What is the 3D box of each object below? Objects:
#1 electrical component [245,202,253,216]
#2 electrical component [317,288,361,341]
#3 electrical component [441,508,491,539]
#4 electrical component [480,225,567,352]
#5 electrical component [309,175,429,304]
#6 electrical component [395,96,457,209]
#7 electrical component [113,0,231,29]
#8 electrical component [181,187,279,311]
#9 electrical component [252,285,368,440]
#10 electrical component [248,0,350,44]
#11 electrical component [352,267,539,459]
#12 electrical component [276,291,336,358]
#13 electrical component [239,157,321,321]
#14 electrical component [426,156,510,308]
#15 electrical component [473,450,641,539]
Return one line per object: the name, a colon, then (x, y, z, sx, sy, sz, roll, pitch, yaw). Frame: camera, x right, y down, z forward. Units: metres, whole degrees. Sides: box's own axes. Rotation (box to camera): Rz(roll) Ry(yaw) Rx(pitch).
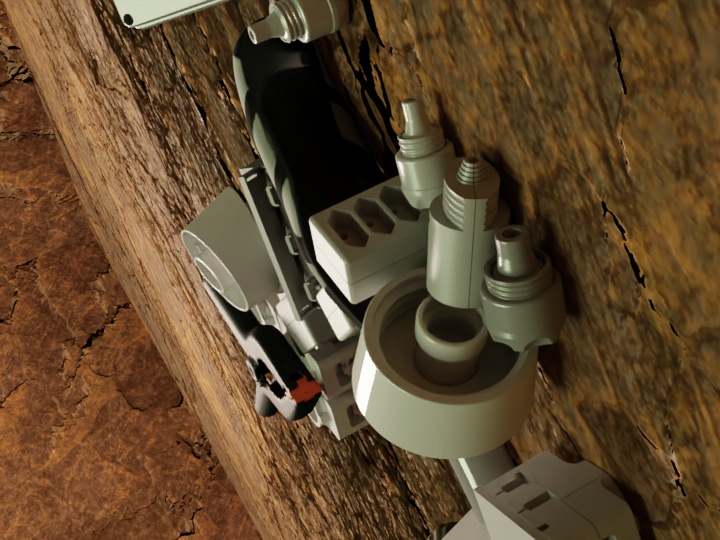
electrical component: (-0.068, -0.056, 0.922, 0.138, 0.052, 0.073, 25, 139, 66)
electrical component: (0.000, 0.000, 0.769, 0.076, 0.066, 0.047, 62, 164, 6)
electrical component: (0.097, 0.213, 0.757, 0.057, 0.078, 0.113, 49, 165, -6)
electrical component: (0.083, 0.007, 0.556, 0.043, 0.043, 0.062, 41, 151, 54)
electrical component: (0.020, -0.010, 0.656, 0.047, 0.083, 0.075, 50, 160, 40)
electrical component: (0.036, -0.067, 0.605, 0.035, 0.035, 0.061, 35, 145, 60)
electrical component: (-0.111, -0.209, 0.696, 0.113, 0.057, 0.078, -10, 111, 27)
electrical component: (-0.109, -0.016, 0.943, 0.099, 0.064, 0.099, 43, 161, 19)
electrical component: (-0.053, 0.070, 1.060, 0.186, 0.060, 0.105, 46, 156, 48)
electrical component: (-0.039, -0.154, 0.656, 0.035, 0.061, 0.035, 56, 163, 27)
electrical component: (0.050, 0.045, 0.613, 0.108, 0.108, 0.060, 53, 155, 33)
electrical component: (-0.033, 0.033, 0.934, 0.061, 0.062, 0.096, 63, 164, 4)
electrical component: (-0.034, -0.033, 0.818, 0.063, 0.079, 0.121, -1, 118, 41)
electrical component: (0.059, -0.024, 0.579, 0.043, 0.043, 0.081, 47, 147, 45)
electrical component: (0.136, 0.194, 0.646, 0.089, 0.062, 0.150, 28, 141, 65)
